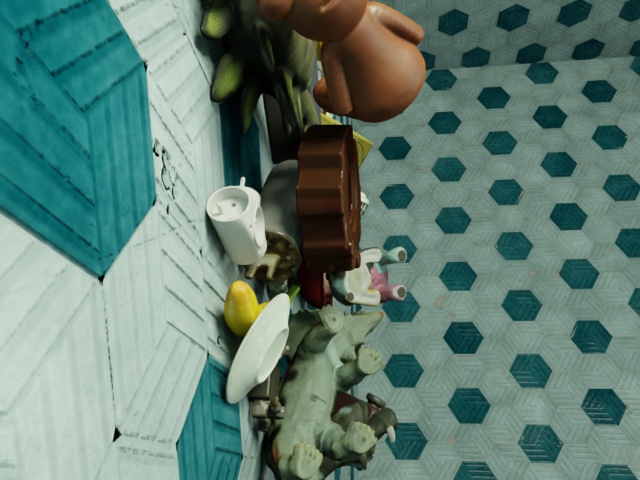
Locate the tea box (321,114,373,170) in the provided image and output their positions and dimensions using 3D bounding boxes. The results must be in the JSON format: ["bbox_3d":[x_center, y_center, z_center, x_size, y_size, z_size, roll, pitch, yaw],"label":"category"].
[{"bbox_3d":[0.023,-0.185,0.997,0.068,0.098,0.169,-59,160,14],"label":"tea box"}]

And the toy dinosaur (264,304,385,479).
[{"bbox_3d":[-0.014,0.232,0.725,0.192,0.131,0.405,-49,-166,51],"label":"toy dinosaur"}]

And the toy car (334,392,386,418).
[{"bbox_3d":[0.047,0.318,1.020,0.053,0.202,0.089,40,71,-25],"label":"toy car"}]

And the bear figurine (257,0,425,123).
[{"bbox_3d":[0.017,-0.203,0.521,0.195,0.120,0.132,37,6,-40],"label":"bear figurine"}]

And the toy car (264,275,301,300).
[{"bbox_3d":[-0.050,0.003,0.762,0.202,0.056,0.073,-82,171,-46],"label":"toy car"}]

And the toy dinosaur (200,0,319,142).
[{"bbox_3d":[-0.053,-0.218,0.607,0.471,0.105,0.198,37,59,-67],"label":"toy dinosaur"}]

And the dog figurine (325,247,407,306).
[{"bbox_3d":[0.067,0.074,1.074,0.219,0.191,0.108,-11,-97,63],"label":"dog figurine"}]

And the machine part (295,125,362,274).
[{"bbox_3d":[0.016,-0.050,0.636,0.179,0.056,0.179,-2,90,-79],"label":"machine part"}]

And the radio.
[{"bbox_3d":[-0.042,-0.242,0.815,0.131,0.073,0.229,-82,170,-58],"label":"radio"}]

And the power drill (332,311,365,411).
[{"bbox_3d":[0.018,0.252,0.936,0.232,0.086,0.207,124,-22,-52],"label":"power drill"}]

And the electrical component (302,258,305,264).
[{"bbox_3d":[-0.002,-0.003,0.900,0.134,0.115,0.058,69,17,-66],"label":"electrical component"}]

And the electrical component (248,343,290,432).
[{"bbox_3d":[-0.061,0.177,0.664,0.078,0.045,0.102,76,15,-54],"label":"electrical component"}]

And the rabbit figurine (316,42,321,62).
[{"bbox_3d":[0.017,-0.364,0.909,0.162,0.173,0.121,-80,171,-77],"label":"rabbit figurine"}]

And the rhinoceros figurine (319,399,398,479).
[{"bbox_3d":[0.032,0.308,0.815,0.112,0.190,0.073,62,-19,0],"label":"rhinoceros figurine"}]

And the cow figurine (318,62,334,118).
[{"bbox_3d":[-0.019,-0.284,1.044,0.098,0.068,0.167,-75,162,-48],"label":"cow figurine"}]

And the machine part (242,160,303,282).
[{"bbox_3d":[-0.046,-0.029,0.669,0.243,0.079,0.079,-75,162,-54],"label":"machine part"}]
